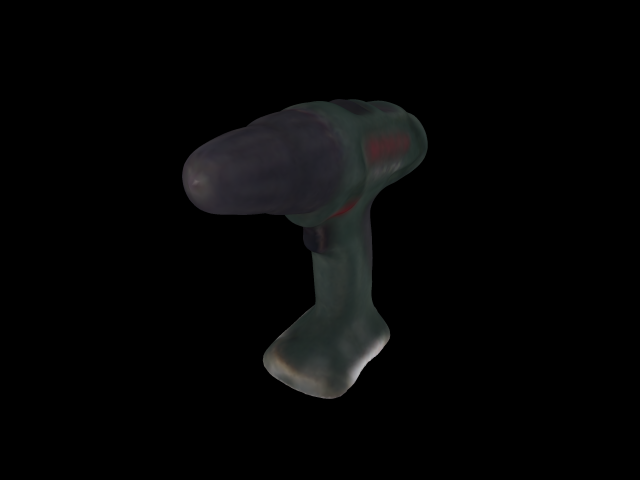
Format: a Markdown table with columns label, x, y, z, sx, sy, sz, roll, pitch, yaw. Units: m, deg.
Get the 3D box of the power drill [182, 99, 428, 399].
| label | x | y | z | sx | sy | sz | roll | pitch | yaw |
| --- | --- | --- | --- | --- | --- | --- | --- | --- | --- |
| power drill | 0.004 | 0.001 | 0.400 | 0.075 | 0.208 | 0.230 | 18 | 36 | 27 |
